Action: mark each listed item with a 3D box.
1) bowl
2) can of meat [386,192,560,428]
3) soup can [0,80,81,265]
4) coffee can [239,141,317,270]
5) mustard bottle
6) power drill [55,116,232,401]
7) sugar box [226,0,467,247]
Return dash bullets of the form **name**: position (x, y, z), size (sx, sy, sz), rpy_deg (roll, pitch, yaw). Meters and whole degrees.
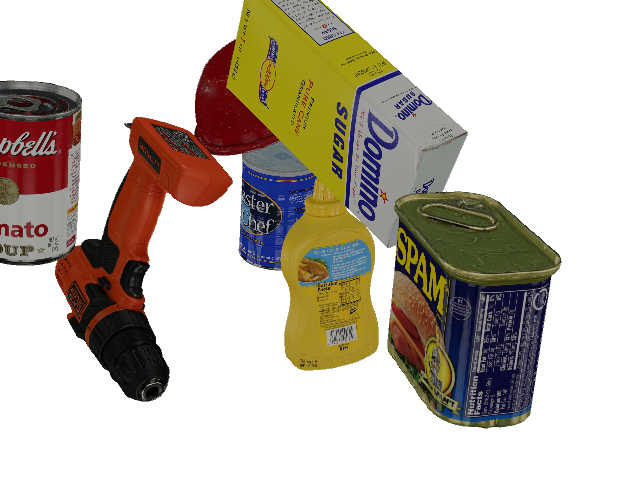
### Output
- **bowl**: position (-0.051, -0.144, 0.941), size (0.162, 0.055, 0.162), rpy_deg (-21, 31, 13)
- **can of meat**: position (0.071, 0.032, 0.529), size (0.057, 0.084, 0.102), rpy_deg (-3, 24, -15)
- **soup can**: position (-0.189, -0.044, 0.683), size (0.068, 0.102, 0.068), rpy_deg (7, 25, -3)
- **coffee can**: position (-0.052, -0.047, 1.378), size (0.103, 0.140, 0.103), rpy_deg (3, 28, -2)
- **mustard bottle**: position (0.008, 0.030, 1.064), size (0.096, 0.192, 0.058), rpy_deg (-11, 22, -21)
- **power drill**: position (-0.141, 0.011, 0.853), size (0.057, 0.188, 0.185), rpy_deg (13, 24, -42)
- **sugar box**: position (0.011, -0.087, 0.708), size (0.048, 0.176, 0.093), rpy_deg (-25, -30, -32)
